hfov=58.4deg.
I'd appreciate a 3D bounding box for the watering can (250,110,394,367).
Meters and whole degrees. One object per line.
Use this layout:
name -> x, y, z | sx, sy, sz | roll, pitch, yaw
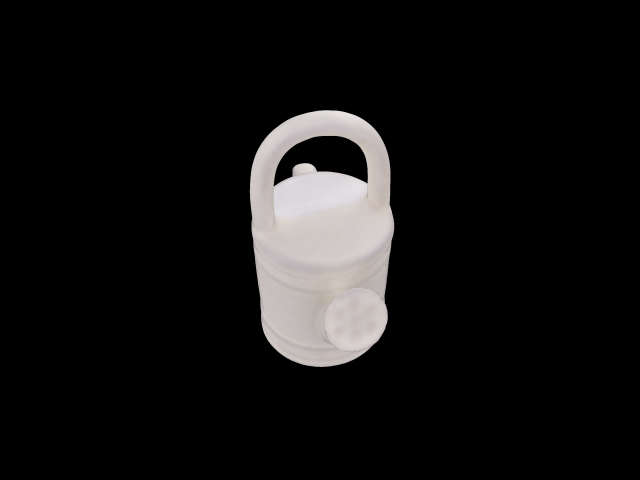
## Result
watering can -> 0.006, 0.001, 0.400 | 0.101, 0.194, 0.172 | -26, 51, -23
